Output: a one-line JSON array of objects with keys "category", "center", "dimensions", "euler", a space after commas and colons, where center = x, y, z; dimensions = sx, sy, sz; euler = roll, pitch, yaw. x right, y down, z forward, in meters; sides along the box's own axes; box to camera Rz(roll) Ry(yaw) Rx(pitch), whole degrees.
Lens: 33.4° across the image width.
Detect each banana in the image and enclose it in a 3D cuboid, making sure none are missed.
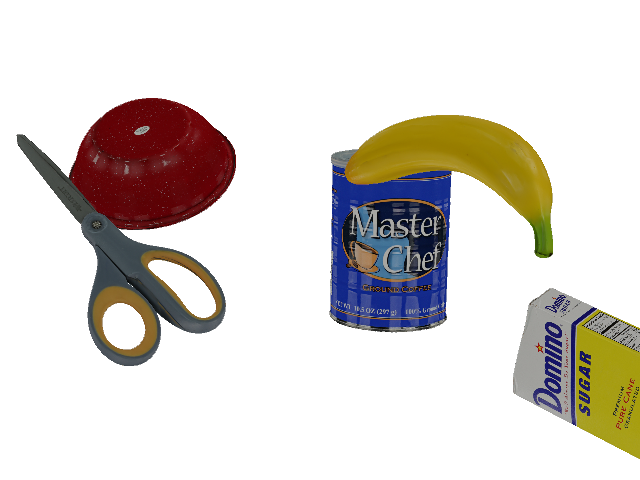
[{"category": "banana", "center": [0.084, -0.050, 0.700], "dimensions": [0.037, 0.069, 0.198], "euler": [25, 1, -39]}]

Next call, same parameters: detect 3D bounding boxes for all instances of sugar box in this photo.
[{"category": "sugar box", "center": [0.241, 0.116, 0.848], "dimensions": [0.176, 0.093, 0.048], "euler": [24, 33, 31]}]

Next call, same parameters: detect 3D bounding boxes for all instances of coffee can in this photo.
[{"category": "coffee can", "center": [0.059, -0.003, 0.911], "dimensions": [0.103, 0.140, 0.103], "euler": [1, 12, 0]}]

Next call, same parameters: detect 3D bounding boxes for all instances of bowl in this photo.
[{"category": "bowl", "center": [-0.162, -0.084, 0.997], "dimensions": [0.162, 0.162, 0.055], "euler": [0, -44, 7]}]

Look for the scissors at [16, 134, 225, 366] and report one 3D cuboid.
[{"category": "scissors", "center": [-0.155, 0.009, 0.705], "dimensions": [0.202, 0.096, 0.016], "euler": [32, -30, 13]}]
